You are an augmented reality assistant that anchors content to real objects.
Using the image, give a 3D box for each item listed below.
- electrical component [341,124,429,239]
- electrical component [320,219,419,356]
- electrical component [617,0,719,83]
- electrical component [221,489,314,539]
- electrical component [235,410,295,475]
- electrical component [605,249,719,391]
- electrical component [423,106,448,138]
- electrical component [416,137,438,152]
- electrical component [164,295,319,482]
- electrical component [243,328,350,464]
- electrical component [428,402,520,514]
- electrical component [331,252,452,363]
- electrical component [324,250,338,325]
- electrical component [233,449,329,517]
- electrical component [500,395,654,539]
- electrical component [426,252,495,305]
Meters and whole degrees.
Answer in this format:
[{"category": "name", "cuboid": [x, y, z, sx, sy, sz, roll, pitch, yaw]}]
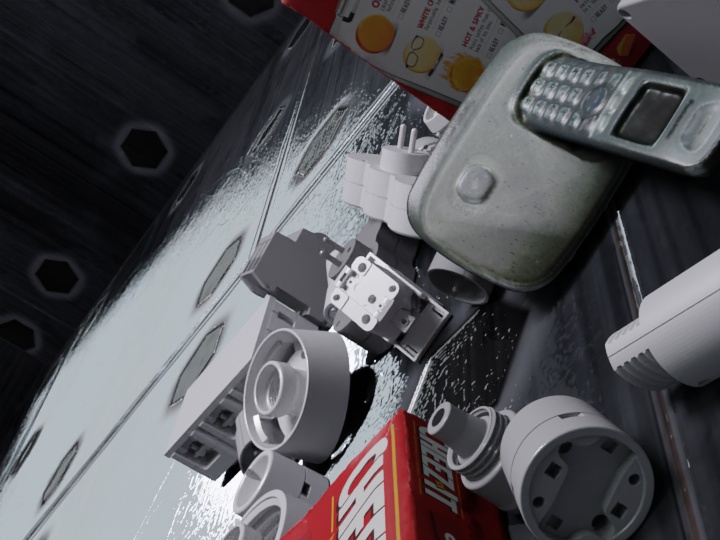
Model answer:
[{"category": "electrical component", "cuboid": [0.033, -0.077, 0.844, 0.138, 0.052, 0.073, 35, 120, 59]}, {"category": "electrical component", "cuboid": [0.000, 0.000, 0.844, 0.052, 0.074, 0.138, -47, 18, 31]}, {"category": "electrical component", "cuboid": [0.190, -0.137, 0.529, 0.057, 0.078, 0.113, -55, 15, -5]}, {"category": "electrical component", "cuboid": [-0.060, 0.190, 0.675, 0.108, 0.060, 0.108, -51, 17, 21]}, {"category": "electrical component", "cuboid": [-0.078, 0.138, 0.868, 0.043, 0.043, 0.081, -56, 15, 5]}, {"category": "electrical component", "cuboid": [0.136, 0.024, 0.438, 0.081, 0.043, 0.043, -42, 21, 44]}, {"category": "electrical component", "cuboid": [0.088, -0.123, 0.851, 0.058, 0.057, 0.078, -61, 16, -15]}, {"category": "electrical component", "cuboid": [0.063, -0.087, 0.888, 0.040, 0.040, 0.078, -56, 16, 4]}, {"category": "electrical component", "cuboid": [-0.102, 0.110, 0.962, 0.150, 0.062, 0.089, -47, 18, 32]}, {"category": "electrical component", "cuboid": [-0.042, 0.091, 0.793, 0.099, 0.064, 0.099, -25, 58, 50]}, {"category": "electrical component", "cuboid": [0.062, 0.085, 0.509, 0.043, 0.062, 0.043, -51, 16, 21]}, {"category": "electrical component", "cuboid": [0.017, 0.022, 0.743, 0.081, 0.064, 0.042, 38, 96, 33]}, {"category": "electrical component", "cuboid": [-0.010, 0.017, 0.907, 0.044, 0.044, 0.065, -45, 24, 37]}, {"category": "electrical component", "cuboid": [-0.056, 0.158, 0.753, 0.055, 0.047, 0.055, -51, 17, 21]}, {"category": "electrical component", "cuboid": [0.088, 0.083, 0.450, 0.055, 0.055, 0.047, -55, 12, 7]}, {"category": "electrical component", "cuboid": [0.079, -0.023, 0.704, 0.081, 0.043, 0.043, -63, 16, -21]}]
